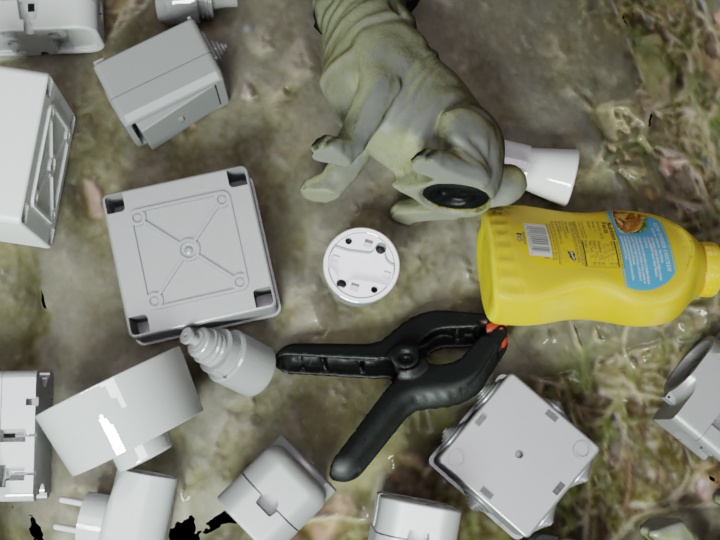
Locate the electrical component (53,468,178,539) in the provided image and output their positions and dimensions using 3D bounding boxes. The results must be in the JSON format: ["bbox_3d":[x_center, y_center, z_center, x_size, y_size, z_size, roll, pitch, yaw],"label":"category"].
[{"bbox_3d":[-0.175,0.178,0.758,0.079,0.044,0.077,11,81,-1],"label":"electrical component"}]

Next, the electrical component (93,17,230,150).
[{"bbox_3d":[-0.138,-0.138,0.799,0.096,0.061,0.061,-27,83,-6],"label":"electrical component"}]

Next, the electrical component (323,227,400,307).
[{"bbox_3d":[0.000,0.000,0.791,0.055,0.047,0.055,0,81,-3],"label":"electrical component"}]

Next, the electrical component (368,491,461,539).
[{"bbox_3d":[0.034,0.188,0.739,0.054,0.095,0.059,11,81,-1],"label":"electrical component"}]

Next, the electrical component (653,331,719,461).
[{"bbox_3d":[0.262,0.087,0.787,0.056,0.050,0.089,40,82,3],"label":"electrical component"}]

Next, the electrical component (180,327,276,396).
[{"bbox_3d":[-0.095,0.061,0.766,0.078,0.040,0.040,33,78,-40],"label":"electrical component"}]

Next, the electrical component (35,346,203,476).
[{"bbox_3d":[-0.160,0.103,0.741,0.108,0.108,0.060,-26,89,-6],"label":"electrical component"}]

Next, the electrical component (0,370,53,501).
[{"bbox_3d":[-0.252,0.117,0.761,0.056,0.050,0.089,-1,82,-2],"label":"electrical component"}]

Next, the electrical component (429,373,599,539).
[{"bbox_3d":[0.111,0.133,0.775,0.100,0.048,0.099,41,81,7],"label":"electrical component"}]

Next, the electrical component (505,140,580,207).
[{"bbox_3d":[0.129,-0.076,0.812,0.065,0.044,0.044,13,81,5],"label":"electrical component"}]

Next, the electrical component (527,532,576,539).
[{"bbox_3d":[0.143,0.217,0.759,0.078,0.057,0.058,12,81,0],"label":"electrical component"}]

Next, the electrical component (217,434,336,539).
[{"bbox_3d":[-0.056,0.153,0.741,0.059,0.095,0.053,-44,85,-8],"label":"electrical component"}]

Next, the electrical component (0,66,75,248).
[{"bbox_3d":[-0.246,-0.078,0.763,0.056,0.108,0.108,9,81,-4],"label":"electrical component"}]

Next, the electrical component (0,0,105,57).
[{"bbox_3d":[-0.243,-0.198,0.808,0.095,0.053,0.059,-3,81,-3],"label":"electrical component"}]

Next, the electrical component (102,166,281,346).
[{"bbox_3d":[-0.122,-0.010,0.783,0.109,0.056,0.108,-13,82,-4],"label":"electrical component"}]

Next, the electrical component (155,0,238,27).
[{"bbox_3d":[-0.124,-0.209,0.820,0.062,0.043,0.043,-3,81,-4],"label":"electrical component"}]
